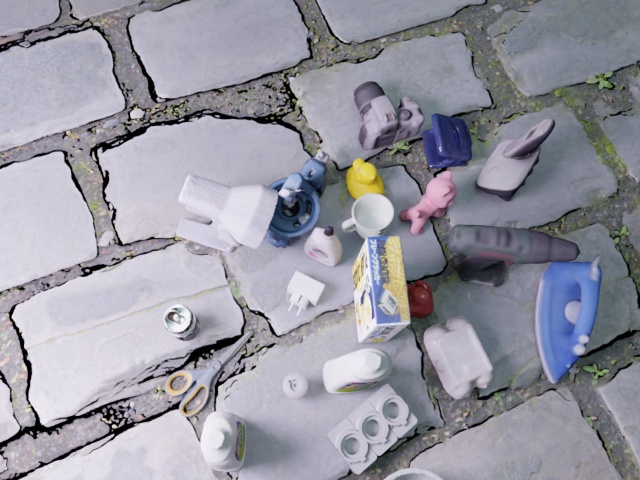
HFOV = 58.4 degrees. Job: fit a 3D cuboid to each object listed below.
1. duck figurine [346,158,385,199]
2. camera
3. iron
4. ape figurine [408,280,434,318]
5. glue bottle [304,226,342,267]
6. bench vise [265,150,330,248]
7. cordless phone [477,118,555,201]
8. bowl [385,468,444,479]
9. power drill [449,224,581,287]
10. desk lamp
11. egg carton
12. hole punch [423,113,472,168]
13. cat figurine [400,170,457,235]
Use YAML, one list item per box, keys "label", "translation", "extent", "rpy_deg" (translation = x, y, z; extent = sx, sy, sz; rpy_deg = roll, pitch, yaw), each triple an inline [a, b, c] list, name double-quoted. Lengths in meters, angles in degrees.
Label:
- label: "duck figurine"
  translation: [0.101, -0.128, 1.222]
  extent: [0.077, 0.086, 0.104]
  rpy_deg: [-31, 77, -13]
- label: "camera"
  translation: [0.143, -0.291, 1.271]
  extent: [0.143, 0.101, 0.137]
  rpy_deg: [-19, 74, -10]
- label: "iron"
  translation: [0.507, 0.152, 1.135]
  extent: [0.118, 0.141, 0.258]
  rpy_deg: [14, 71, 0]
- label: "ape figurine"
  translation: [0.197, 0.118, 1.146]
  extent: [0.078, 0.092, 0.076]
  rpy_deg: [-33, 77, -14]
- label: "glue bottle"
  translation: [0.010, 0.004, 1.125]
  extent: [0.078, 0.173, 0.037]
  rpy_deg: [24, 72, 4]
- label: "bench vise"
  translation: [-0.051, -0.104, 1.130]
  extent: [0.121, 0.220, 0.207]
  rpy_deg: [12, 71, 0]
- label: "cordless phone"
  translation: [0.419, -0.175, 1.211]
  extent: [0.094, 0.185, 0.148]
  rpy_deg: [30, 72, 6]
- label: "bowl"
  translation: [0.165, 0.496, 1.029]
  extent: [0.167, 0.075, 0.167]
  rpy_deg: [1, 72, -4]
- label: "power drill"
  translation: [0.356, 0.028, 1.127]
  extent: [0.229, 0.208, 0.075]
  rpy_deg: [10, 71, -1]
- label: "desk lamp"
  translation: [-0.184, -0.050, 1.105]
  extent: [0.203, 0.213, 0.118]
  rpy_deg: [16, 71, 1]
- label: "egg carton"
  translation: [0.272, 0.230, 1.128]
  extent: [0.107, 0.069, 0.150]
  rpy_deg: [-22, 75, -11]
- label: "hole punch"
  translation: [0.287, -0.222, 1.265]
  extent: [0.101, 0.091, 0.108]
  rpy_deg: [-5, 72, -6]
- label: "cat figurine"
  translation: [0.236, -0.082, 1.201]
  extent: [0.128, 0.118, 0.067]
  rpy_deg: [-40, 79, -15]
